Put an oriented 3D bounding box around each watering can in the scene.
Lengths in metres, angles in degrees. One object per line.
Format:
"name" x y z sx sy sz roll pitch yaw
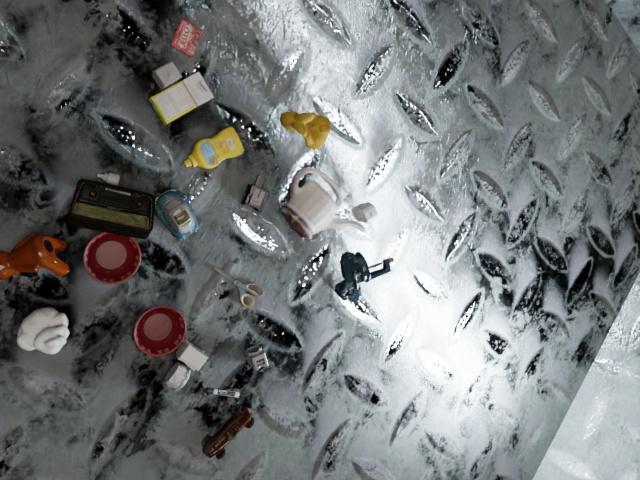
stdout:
"watering can" 0.006 -0.092 1.820 0.226 0.104 0.343 -47 111 -13

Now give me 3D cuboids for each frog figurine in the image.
"frog figurine" -0.774 0.260 1.439 0.138 0.160 0.121 -24 105 -21
